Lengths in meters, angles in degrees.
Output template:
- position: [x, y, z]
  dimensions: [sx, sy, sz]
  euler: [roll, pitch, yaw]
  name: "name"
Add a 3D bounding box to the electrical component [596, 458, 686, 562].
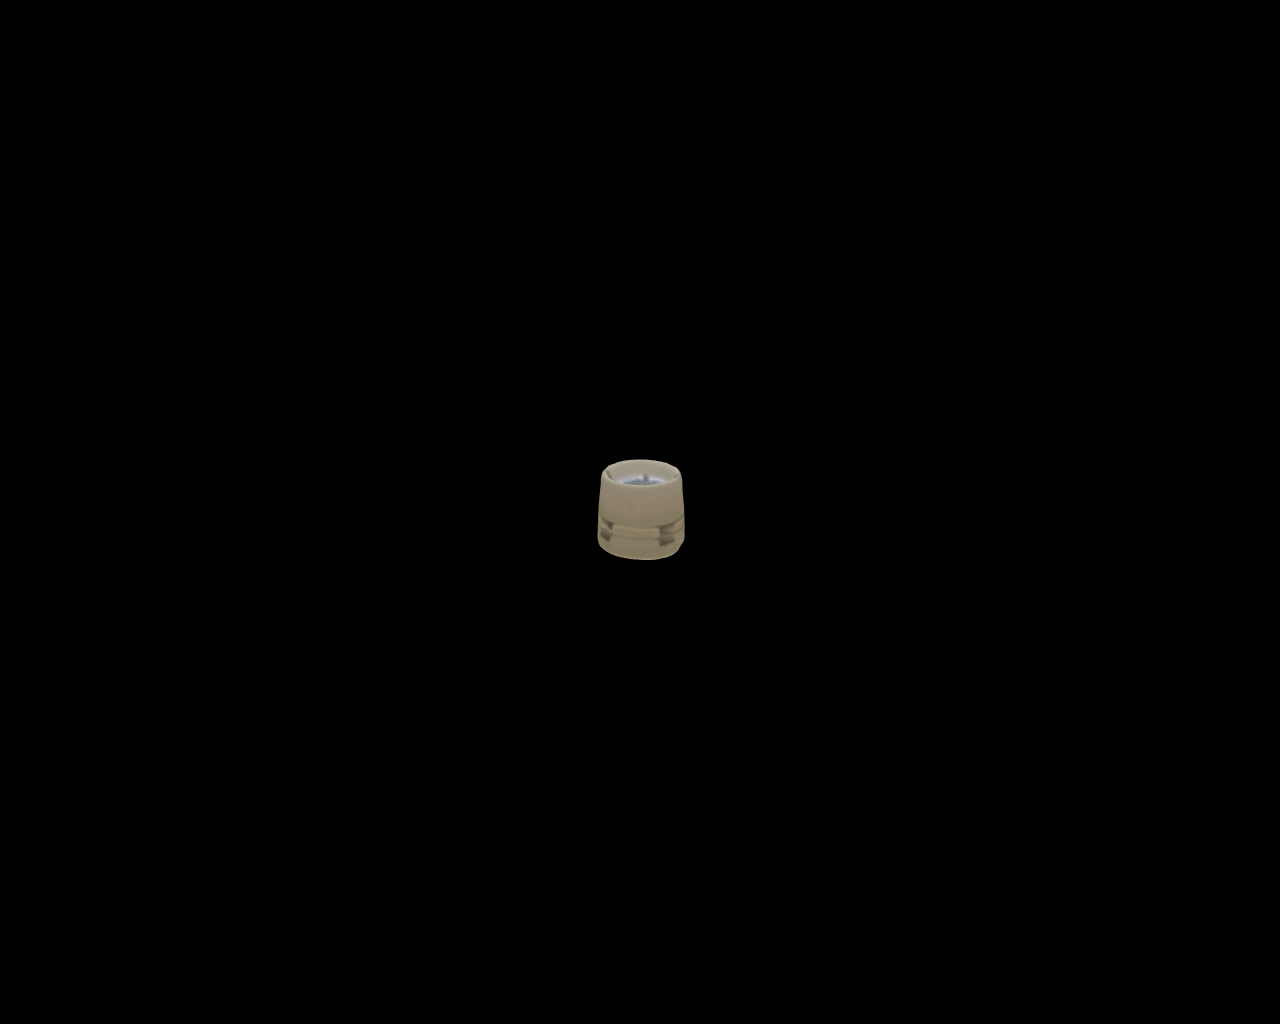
- position: [0.001, -0.003, 0.650]
  dimensions: [0.055, 0.047, 0.055]
  euler: [0, 22, 0]
  name: "electrical component"
